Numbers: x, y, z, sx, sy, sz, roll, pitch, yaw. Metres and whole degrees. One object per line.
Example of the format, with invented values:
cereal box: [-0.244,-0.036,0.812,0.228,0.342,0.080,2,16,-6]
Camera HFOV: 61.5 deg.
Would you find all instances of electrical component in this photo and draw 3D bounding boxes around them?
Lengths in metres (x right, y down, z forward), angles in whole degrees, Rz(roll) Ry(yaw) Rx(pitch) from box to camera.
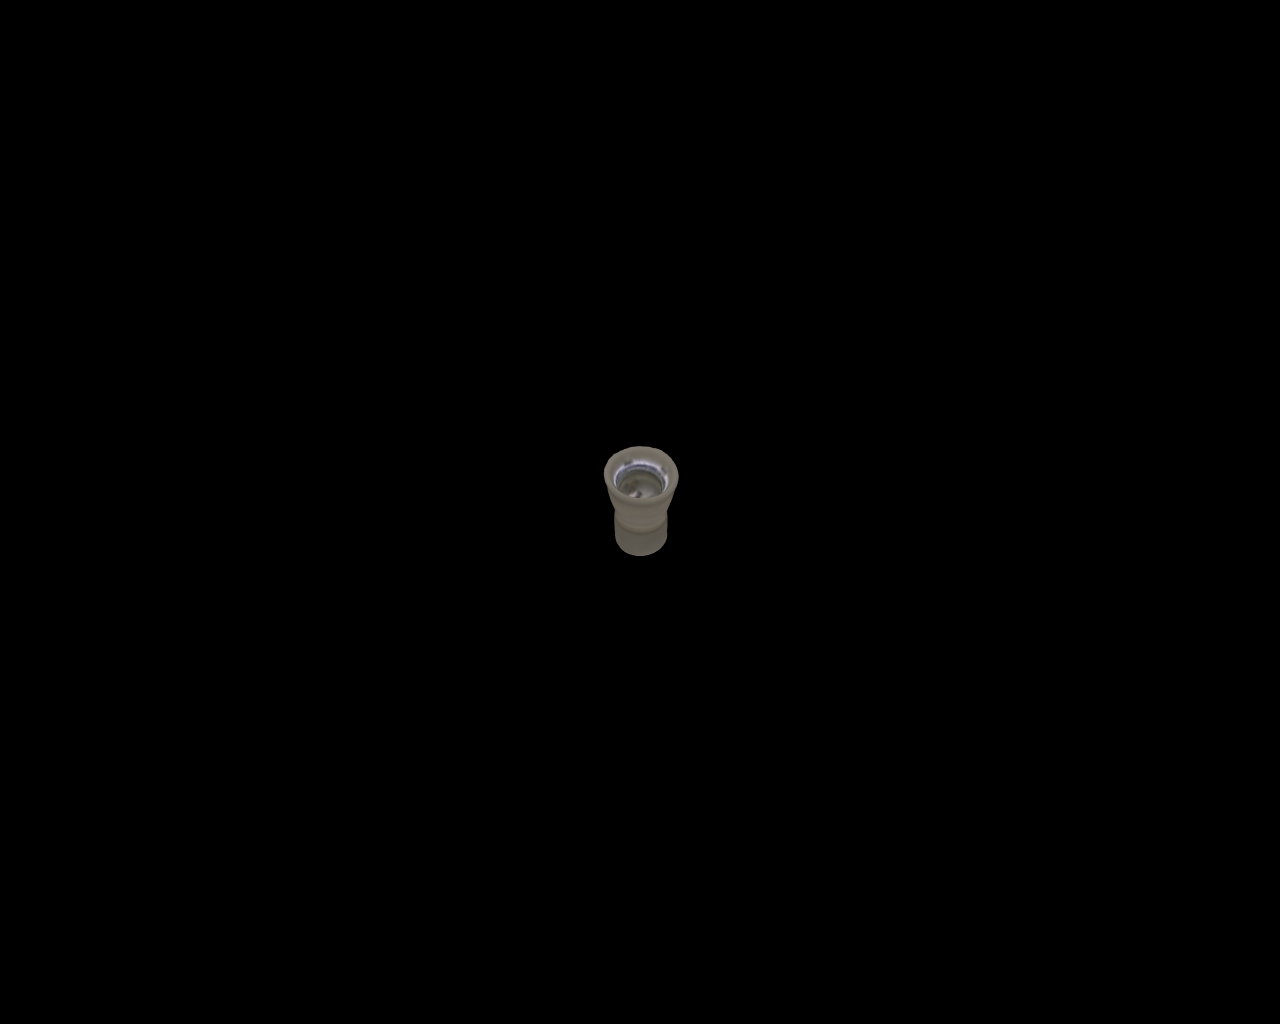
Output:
electrical component: [0.001,-0.003,0.650,0.044,0.044,0.065,0,-40,0]
